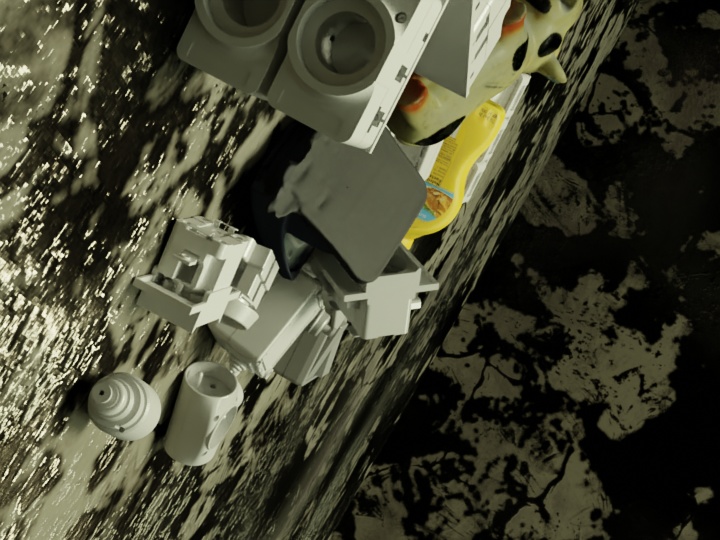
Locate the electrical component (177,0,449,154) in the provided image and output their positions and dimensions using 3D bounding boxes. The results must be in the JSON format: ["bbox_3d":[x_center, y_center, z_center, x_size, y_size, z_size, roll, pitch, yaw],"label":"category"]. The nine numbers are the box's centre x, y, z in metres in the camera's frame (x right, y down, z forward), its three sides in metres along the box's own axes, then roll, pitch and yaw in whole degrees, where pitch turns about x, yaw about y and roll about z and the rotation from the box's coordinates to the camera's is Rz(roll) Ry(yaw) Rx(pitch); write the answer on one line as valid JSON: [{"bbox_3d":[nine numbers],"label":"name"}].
[{"bbox_3d":[-0.004,-0.168,0.549,0.186,0.105,0.060,-63,169,8],"label":"electrical component"}]

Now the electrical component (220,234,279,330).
[{"bbox_3d":[-0.089,0.010,0.778,0.066,0.048,0.055,81,31,-73],"label":"electrical component"}]

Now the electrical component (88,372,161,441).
[{"bbox_3d":[-0.153,0.084,0.681,0.040,0.040,0.078,-59,169,-12],"label":"electrical component"}]

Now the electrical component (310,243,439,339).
[{"bbox_3d":[0.000,0.000,0.867,0.079,0.121,0.063,-7,121,-22],"label":"electrical component"}]

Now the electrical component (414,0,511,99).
[{"bbox_3d":[0.038,-0.194,0.680,0.060,0.105,0.186,-59,169,-11],"label":"electrical component"}]

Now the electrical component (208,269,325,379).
[{"bbox_3d":[-0.081,0.038,0.861,0.096,0.061,0.061,-51,169,-14],"label":"electrical component"}]

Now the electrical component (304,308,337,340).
[{"bbox_3d":[-0.054,0.031,0.924,0.040,0.078,0.040,-51,180,0],"label":"electrical component"}]

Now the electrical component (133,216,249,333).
[{"bbox_3d":[-0.104,0.000,0.688,0.063,0.042,0.081,-65,170,12],"label":"electrical component"}]

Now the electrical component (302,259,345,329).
[{"bbox_3d":[-0.033,0.003,0.974,0.061,0.062,0.096,-56,168,-27],"label":"electrical component"}]

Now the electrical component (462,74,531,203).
[{"bbox_3d":[0.101,-0.153,1.122,0.150,0.089,0.062,-64,169,16],"label":"electrical component"}]

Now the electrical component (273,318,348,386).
[{"bbox_3d":[-0.048,0.059,1.049,0.096,0.061,0.062,-63,169,12],"label":"electrical component"}]

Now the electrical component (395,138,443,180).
[{"bbox_3d":[0.041,-0.119,1.006,0.061,0.062,0.096,-46,162,-54],"label":"electrical component"}]

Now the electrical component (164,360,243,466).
[{"bbox_3d":[-0.121,0.108,0.880,0.079,0.044,0.077,-45,161,-55],"label":"electrical component"}]
